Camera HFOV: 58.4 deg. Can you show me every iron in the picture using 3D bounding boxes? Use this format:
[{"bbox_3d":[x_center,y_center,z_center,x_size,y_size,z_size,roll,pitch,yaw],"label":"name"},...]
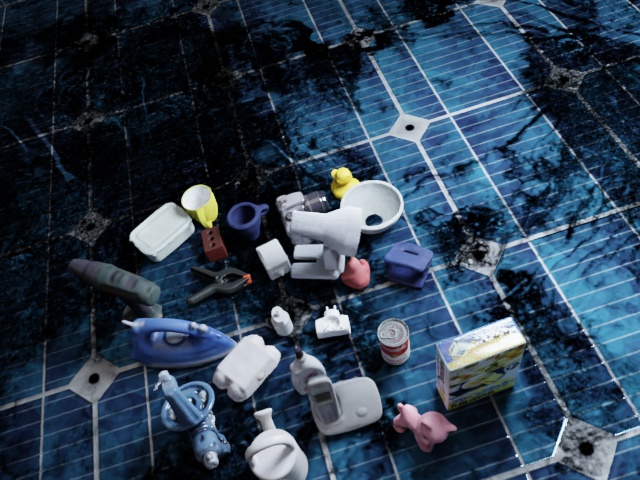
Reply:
[{"bbox_3d":[-0.333,0.224,1.353,0.258,0.142,0.118,-3,54,9],"label":"iron"}]

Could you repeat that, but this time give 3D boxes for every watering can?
[{"bbox_3d":[-0.094,0.421,1.130,0.101,0.194,0.172,-37,56,-15],"label":"watering can"}]

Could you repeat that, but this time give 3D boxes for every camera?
[{"bbox_3d":[-0.041,-0.076,1.540,0.137,0.101,0.143,-23,53,-6],"label":"camera"}]

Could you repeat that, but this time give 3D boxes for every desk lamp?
[{"bbox_3d":[0.013,0.005,1.400,0.203,0.214,0.118,-1,54,10],"label":"desk lamp"}]

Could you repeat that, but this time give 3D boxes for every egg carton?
[{"bbox_3d":[-0.167,0.294,1.315,0.107,0.069,0.150,29,64,28],"label":"egg carton"}]

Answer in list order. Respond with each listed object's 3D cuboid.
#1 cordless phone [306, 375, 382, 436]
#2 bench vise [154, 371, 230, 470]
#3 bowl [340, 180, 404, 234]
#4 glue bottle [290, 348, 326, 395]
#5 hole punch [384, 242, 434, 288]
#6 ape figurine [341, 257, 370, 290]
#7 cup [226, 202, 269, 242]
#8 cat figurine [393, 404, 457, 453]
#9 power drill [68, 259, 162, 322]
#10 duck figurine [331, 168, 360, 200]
[{"bbox_3d":[0.047,0.323,1.180,0.147,0.185,0.094,-18,53,-2],"label":"cordless phone"},{"bbox_3d":[-0.258,0.362,1.190,0.206,0.220,0.122,34,67,30],"label":"bench vise"},{"bbox_3d":[0.139,-0.074,1.520,0.167,0.075,0.167,-5,54,7],"label":"bowl"},{"bbox_3d":[-0.033,0.275,1.238,0.078,0.173,0.037,-37,56,-16],"label":"glue bottle"},{"bbox_3d":[0.217,0.048,1.406,0.108,0.091,0.101,15,59,21],"label":"hole punch"},{"bbox_3d":[0.087,0.075,1.411,0.078,0.092,0.076,-21,53,-4],"label":"ape figurine"},{"bbox_3d":[-0.186,-0.047,1.551,0.118,0.095,0.091,-27,54,-9],"label":"cup"},{"bbox_3d":[0.208,0.371,1.156,0.127,0.118,0.067,29,64,28],"label":"cat figurine"},{"bbox_3d":[-0.482,0.134,1.406,0.229,0.209,0.076,11,57,18],"label":"power drill"},{"bbox_3d":[0.073,-0.161,1.589,0.104,0.086,0.078,31,65,28],"label":"duck figurine"}]
